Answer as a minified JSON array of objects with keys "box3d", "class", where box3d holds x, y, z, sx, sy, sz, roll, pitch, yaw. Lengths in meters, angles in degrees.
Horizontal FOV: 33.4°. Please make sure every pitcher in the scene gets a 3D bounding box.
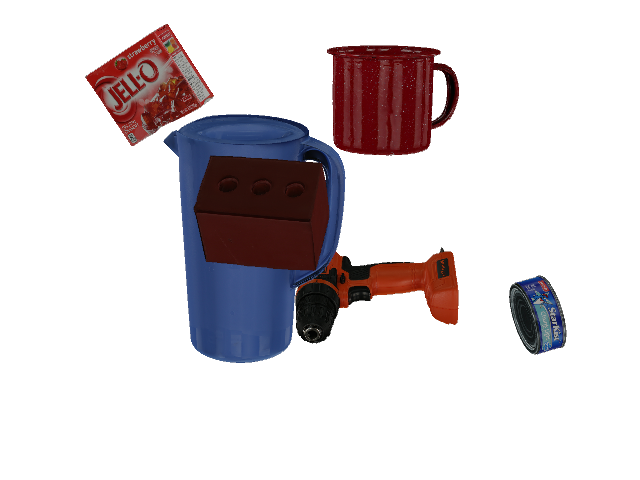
[{"box3d":[-0.070,-0.002,1.092,0.144,0.243,0.149,-9,22,-29],"class":"pitcher"}]

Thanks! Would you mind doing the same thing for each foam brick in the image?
[{"box3d":[-0.037,-0.018,0.700,0.078,0.053,0.051,4,-42,8],"class":"foam brick"}]

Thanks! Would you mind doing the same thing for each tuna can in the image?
[{"box3d":[0.245,0.085,1.210,0.033,0.086,0.086,-15,2,-7],"class":"tuna can"}]

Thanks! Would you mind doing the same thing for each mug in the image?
[{"box3d":[0.062,-0.118,0.886,0.117,0.081,0.093,-7,16,-25],"class":"mug"}]

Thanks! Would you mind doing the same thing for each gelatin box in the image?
[{"box3d":[-0.147,-0.132,0.913,0.089,0.073,0.030,-23,16,32],"class":"gelatin box"}]

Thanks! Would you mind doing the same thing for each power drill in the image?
[{"box3d":[0.065,0.061,1.241,0.187,0.057,0.184,1,28,4],"class":"power drill"}]
